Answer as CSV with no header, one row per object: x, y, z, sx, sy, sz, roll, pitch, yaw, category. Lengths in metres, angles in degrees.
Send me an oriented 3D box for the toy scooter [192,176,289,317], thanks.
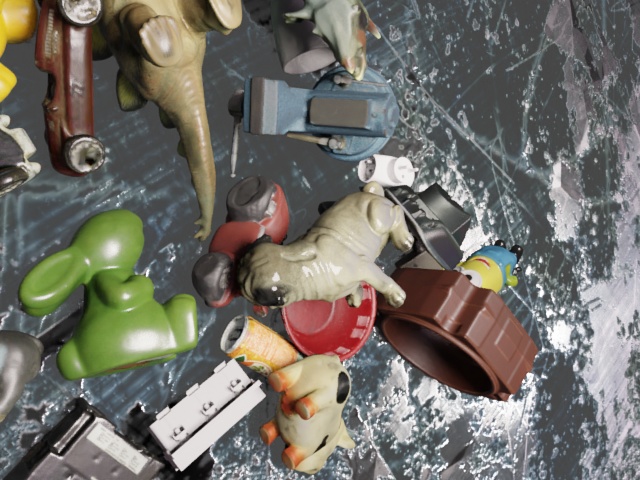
-0.082,0.020,0.666,0.135,0.075,0.184,60,42,-44,toy scooter

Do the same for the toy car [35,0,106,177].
-0.244,-0.159,0.516,0.053,0.089,0.202,-9,120,-34,toy car

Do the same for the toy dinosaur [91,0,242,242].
-0.168,-0.212,0.541,0.105,0.199,0.470,-23,107,-32,toy dinosaur

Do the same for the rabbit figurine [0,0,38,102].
-0.320,-0.209,0.454,0.162,0.173,0.122,35,73,-33,rabbit figurine

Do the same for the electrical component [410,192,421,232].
0.144,-0.044,0.859,0.094,0.021,0.063,-10,94,-33,electrical component

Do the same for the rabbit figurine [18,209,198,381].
-0.225,0.053,0.565,0.159,0.121,0.170,-8,75,-28,rabbit figurine

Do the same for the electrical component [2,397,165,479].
-0.250,0.250,0.552,0.114,0.058,0.134,50,63,-20,electrical component

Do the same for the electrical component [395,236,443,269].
0.162,0.041,0.858,0.078,0.045,0.102,-38,109,0,electrical component

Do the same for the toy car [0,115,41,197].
-0.362,-0.051,0.489,0.202,0.056,0.073,-36,102,-32,toy car

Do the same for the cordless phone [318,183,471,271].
0.098,-0.022,0.746,0.184,0.147,0.088,1,122,-19,cordless phone

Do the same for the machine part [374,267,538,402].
0.185,0.136,0.771,0.200,0.202,0.087,48,67,-24,machine part

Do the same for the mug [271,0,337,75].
-0.015,-0.292,0.725,0.109,0.081,0.107,-18,90,-25,mug

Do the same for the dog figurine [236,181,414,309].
0.001,-0.001,0.622,0.190,0.121,0.172,14,65,-36,dog figurine

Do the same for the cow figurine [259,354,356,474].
-0.007,0.222,0.677,0.127,0.086,0.194,-21,135,-37,cow figurine

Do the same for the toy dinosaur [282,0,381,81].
-0.086,-0.342,0.617,0.131,0.405,0.192,-58,167,13,toy dinosaur

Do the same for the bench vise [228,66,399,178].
0.007,-0.162,0.701,0.240,0.224,0.128,-24,109,-64,bench vise

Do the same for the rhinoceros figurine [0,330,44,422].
-0.350,0.097,0.479,0.190,0.073,0.112,28,74,-31,rhinoceros figurine

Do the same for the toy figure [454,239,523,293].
0.277,0.065,0.913,0.180,0.082,0.089,-27,101,-35,toy figure
